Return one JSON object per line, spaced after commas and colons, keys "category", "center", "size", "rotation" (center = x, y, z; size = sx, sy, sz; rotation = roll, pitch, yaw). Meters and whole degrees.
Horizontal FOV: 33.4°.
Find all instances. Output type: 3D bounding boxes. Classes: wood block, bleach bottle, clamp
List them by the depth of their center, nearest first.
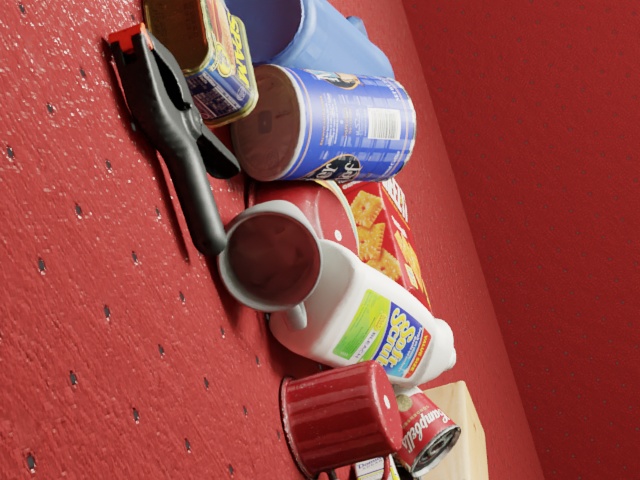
{"category": "clamp", "center": [-0.103, -0.073, 0.777], "size": [0.120, 0.039, 0.171], "rotation": [-100, 163, -48]}
{"category": "bleach bottle", "center": [0.061, 0.081, 0.996], "size": [0.068, 0.102, 0.250], "rotation": [34, 6, 38]}
{"category": "wood block", "center": [0.148, 0.269, 1.277], "size": [0.206, 0.090, 0.091], "rotation": [-76, 146, -66]}

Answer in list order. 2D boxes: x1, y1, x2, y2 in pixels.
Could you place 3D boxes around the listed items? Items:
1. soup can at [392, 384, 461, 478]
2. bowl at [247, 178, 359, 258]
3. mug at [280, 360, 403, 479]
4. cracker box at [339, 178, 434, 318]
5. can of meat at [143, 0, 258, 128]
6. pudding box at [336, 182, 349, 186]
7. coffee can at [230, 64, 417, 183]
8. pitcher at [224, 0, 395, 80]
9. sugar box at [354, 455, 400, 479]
{"category": "soup can", "center": [0.083, 0.179, 1.074], "size": [0.102, 0.068, 0.068], "rotation": [43, -2, 28]}
{"category": "bowl", "center": [-0.007, 0.001, 1.008], "size": [0.162, 0.055, 0.162], "rotation": [51, 28, -43]}
{"category": "mug", "center": [0.024, 0.162, 0.910], "size": [0.093, 0.081, 0.117], "rotation": [6, 67, -76]}
{"category": "cracker box", "center": [0.082, 0.008, 1.372], "size": [0.164, 0.072, 0.214], "rotation": [51, 25, -60]}
{"category": "can of meat", "center": [-0.098, -0.155, 0.863], "size": [0.083, 0.057, 0.102], "rotation": [41, 33, -62]}
{"category": "pudding box", "center": [0.037, -0.103, 1.284], "size": [0.113, 0.090, 0.039], "rotation": [-76, 148, -65]}
{"category": "coffee can", "center": [0.003, -0.104, 0.981], "size": [0.140, 0.103, 0.103], "rotation": [-2, 72, -40]}
{"category": "pitcher", "center": [-0.019, -0.174, 1.094], "size": [0.149, 0.145, 0.242], "rotation": [65, 14, 17]}
{"category": "sugar box", "center": [0.067, 0.268, 0.971], "size": [0.176, 0.048, 0.093], "rotation": [-120, -168, -81]}
